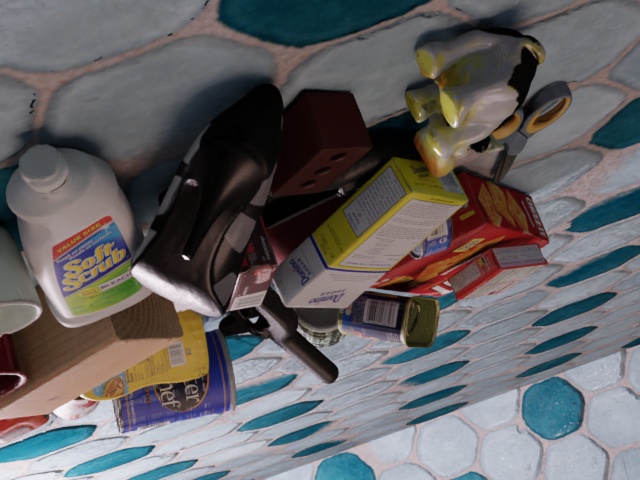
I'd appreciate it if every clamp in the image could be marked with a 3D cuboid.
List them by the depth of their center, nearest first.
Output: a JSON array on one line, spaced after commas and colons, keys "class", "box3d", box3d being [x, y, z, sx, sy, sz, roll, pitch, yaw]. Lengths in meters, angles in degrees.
[{"class": "clamp", "box3d": [0.015, -0.054, 0.955, 0.171, 0.039, 0.120, -16, 173, -19]}, {"class": "clamp", "box3d": [-0.072, 0.091, 1.225, 0.165, 0.036, 0.210, 19, 156, 25]}]

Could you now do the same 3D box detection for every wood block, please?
[{"class": "wood block", "box3d": [-0.245, 0.096, 1.042, 0.206, 0.090, 0.090, -30, 161, 30]}]

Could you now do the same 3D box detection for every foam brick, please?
[{"class": "foam brick", "box3d": [-0.006, -0.076, 0.844, 0.052, 0.051, 0.078, -5, 157, -38]}]

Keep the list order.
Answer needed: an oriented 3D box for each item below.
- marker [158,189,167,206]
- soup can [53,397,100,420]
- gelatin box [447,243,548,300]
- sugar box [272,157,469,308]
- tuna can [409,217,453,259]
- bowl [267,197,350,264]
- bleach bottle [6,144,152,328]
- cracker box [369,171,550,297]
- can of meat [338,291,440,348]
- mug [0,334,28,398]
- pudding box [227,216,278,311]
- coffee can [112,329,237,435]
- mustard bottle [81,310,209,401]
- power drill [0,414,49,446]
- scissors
[{"class": "marker", "box3d": [-0.091, -0.056, 0.868, 0.121, 0.020, 0.020, -33, 158, 36]}, {"class": "soup can", "box3d": [-0.284, 0.166, 1.242, 0.068, 0.068, 0.102, -12, 162, -22]}, {"class": "gelatin box", "box3d": [0.197, 0.034, 1.186, 0.089, 0.030, 0.073, -6, 155, -42]}, {"class": "sugar box", "box3d": [0.043, -0.003, 0.975, 0.176, 0.048, 0.093, -40, 152, 31]}, {"class": "tuna can", "box3d": [0.098, -0.027, 1.044, 0.033, 0.086, 0.086, -17, 162, -11]}, {"class": "bowl", "box3d": [-0.007, 0.001, 1.068, 0.162, 0.055, 0.162, -18, 162, -6]}, {"class": "bleach bottle", "box3d": [-0.195, -0.006, 0.837, 0.102, 0.068, 0.251, -22, 161, -7]}, {"class": "cracker box", "box3d": [0.145, 0.001, 1.198, 0.164, 0.072, 0.213, -27, 161, 25]}, {"class": "can of meat", "box3d": [0.078, 0.087, 1.204, 0.084, 0.057, 0.102, 8, 178, 26]}, {"class": "mug", "box3d": [-0.336, 0.108, 0.992, 0.117, 0.081, 0.093, -29, 160, 26]}, {"class": "pudding box", "box3d": [-0.074, 0.005, 0.949, 0.039, 0.090, 0.114, -13, 162, -18]}, {"class": "coffee can", "box3d": [-0.181, 0.170, 1.289, 0.140, 0.103, 0.103, -10, 160, -15]}, {"class": "mustard bottle", "box3d": [-0.221, 0.127, 1.168, 0.191, 0.058, 0.096, -14, 122, -16]}, {"class": "power drill", "box3d": [-0.420, 0.205, 1.232, 0.185, 0.057, 0.187, -25, 162, 17]}, {"class": "scissors", "box3d": [0.177, -0.094, 1.044, 0.096, 0.016, 0.202, -10, 160, -22]}]
